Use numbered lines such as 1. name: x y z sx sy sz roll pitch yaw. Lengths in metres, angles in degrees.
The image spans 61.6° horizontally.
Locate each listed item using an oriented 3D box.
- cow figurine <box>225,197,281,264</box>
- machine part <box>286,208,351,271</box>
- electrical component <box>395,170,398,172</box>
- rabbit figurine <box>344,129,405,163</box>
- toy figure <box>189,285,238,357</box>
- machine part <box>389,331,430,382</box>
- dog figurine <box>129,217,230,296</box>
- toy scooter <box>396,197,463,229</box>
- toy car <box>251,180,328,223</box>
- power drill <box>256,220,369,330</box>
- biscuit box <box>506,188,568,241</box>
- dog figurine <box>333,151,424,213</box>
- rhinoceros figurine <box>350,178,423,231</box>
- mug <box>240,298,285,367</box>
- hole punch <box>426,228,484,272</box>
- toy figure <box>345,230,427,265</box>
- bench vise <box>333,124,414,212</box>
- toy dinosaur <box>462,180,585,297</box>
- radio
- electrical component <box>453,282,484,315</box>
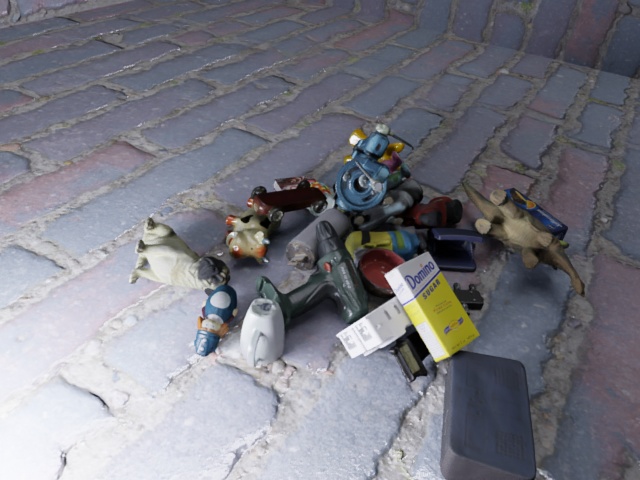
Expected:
1. cow figurine: -0.148 -0.017 1.215 0.127 0.085 0.195 16 33 14
2. machine part: -0.003 -0.004 1.222 0.079 0.079 0.243 23 41 21
3. electrical component: 0.194 -0.162 1.491 0.119 0.047 0.075 1 36 -10
4. rabbit figurine: 0.164 -0.261 1.567 0.163 0.121 0.173 8 17 14
5. toy figure: -0.198 0.149 1.004 0.064 0.057 0.154 -8 35 16
6. machine part: 0.182 0.200 0.990 0.139 0.039 0.084 -29 83 -46
7. dog figurine: -0.282 0.038 1.123 0.190 0.121 0.172 14 38 -14
8. toy scooter: 0.265 -0.064 1.343 0.135 0.075 0.184 -1 10 39
9. toy car: -0.069 -0.089 1.245 0.202 0.053 0.089 -14 49 -43
10. power drill: -0.021 0.078 1.072 0.207 0.086 0.232 -16 64 -30
11. biscuit box: 0.541 -0.058 1.392 0.063 0.059 0.203 -12 41 -24
12. dog figurine: 0.137 -0.122 1.391 0.219 0.191 0.109 -29 41 10
13. rhinoceros figurine: 0.163 -0.074 1.292 0.190 0.073 0.112 -35 11 7
14. mug: -0.107 0.163 0.955 0.081 0.107 0.109 15 35 14
15. hole punch: 0.311 0.005 1.252 0.142 0.092 0.116 1 33 -2
16. toy figure: 0.146 0.017 1.215 0.180 0.082 0.089 -8 27 -11
17. bench vise: 0.116 -0.155 1.207 0.129 0.223 0.241 37 6 -14
18. toy dinosaur: 0.454 -0.031 1.261 0.198 0.105 0.472 21 26 -43
19. radio: 0.269 0.290 0.874 0.131 0.073 0.230 11 35 8
20. electrical component: 0.316 0.126 1.141 0.063 0.021 0.094 4 36 -4
